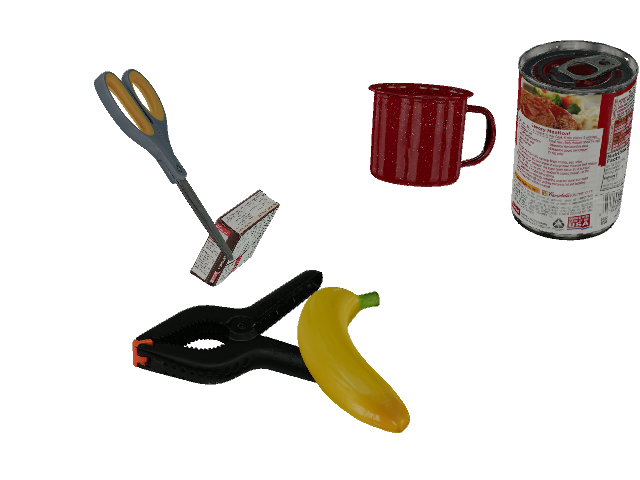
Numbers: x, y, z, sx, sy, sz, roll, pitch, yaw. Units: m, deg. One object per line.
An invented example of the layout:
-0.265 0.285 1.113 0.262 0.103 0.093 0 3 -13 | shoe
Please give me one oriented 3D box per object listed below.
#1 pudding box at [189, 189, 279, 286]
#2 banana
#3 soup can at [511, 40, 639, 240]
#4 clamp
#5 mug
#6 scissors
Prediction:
-0.104 -0.003 1.309 0.039 0.090 0.113 34 31 7 | pudding box
0.018 0.076 0.773 0.069 0.037 0.198 -4 24 -2 | banana
0.151 -0.060 0.642 0.068 0.102 0.068 -2 34 1 | soup can
-0.066 0.097 0.987 0.209 0.036 0.165 -10 37 -21 | clamp
0.099 -0.095 0.958 0.117 0.081 0.093 2 15 -5 | mug
-0.135 -0.078 0.979 0.016 0.201 0.096 -28 26 20 | scissors
